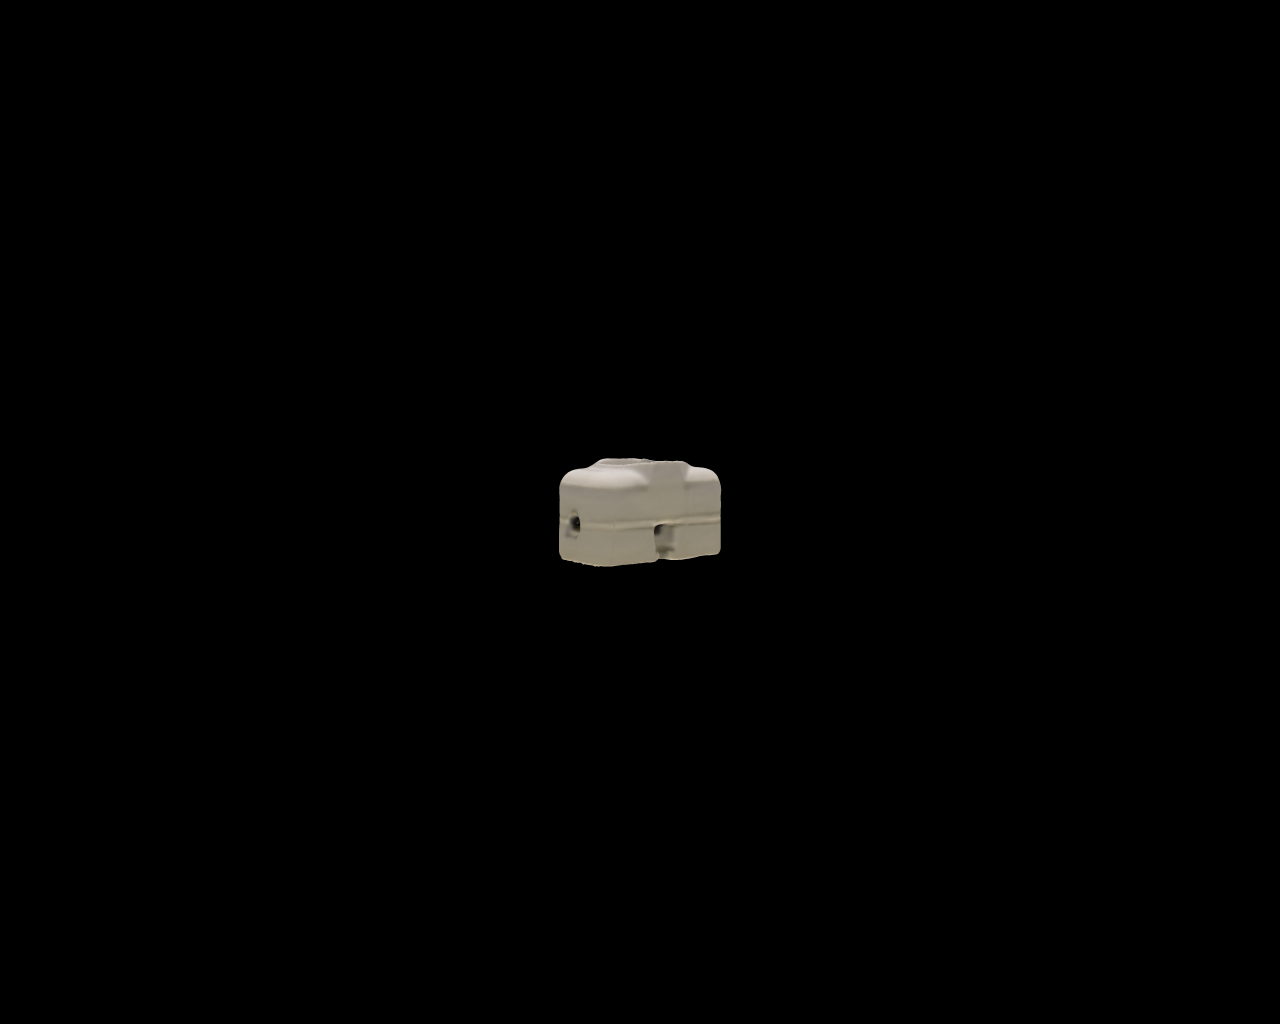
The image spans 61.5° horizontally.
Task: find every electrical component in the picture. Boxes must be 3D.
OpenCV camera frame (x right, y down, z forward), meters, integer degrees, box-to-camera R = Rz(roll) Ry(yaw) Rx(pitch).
[{"bbox_3d":[0.001,-0.003,0.650,0.095,0.059,0.054,-4,6,-33],"label":"electrical component"}]
